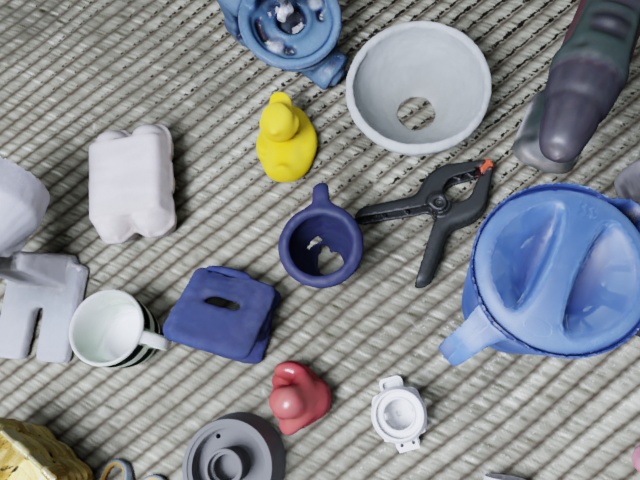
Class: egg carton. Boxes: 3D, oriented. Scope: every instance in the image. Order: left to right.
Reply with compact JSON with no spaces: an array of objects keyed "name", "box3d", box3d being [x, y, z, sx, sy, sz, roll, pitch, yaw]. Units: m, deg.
[{"name":"egg carton","box3d":[-0.231,-0.070,0.713,0.107,0.069,0.150,-9,75,6]}]

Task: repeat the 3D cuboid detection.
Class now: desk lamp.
[{"name":"desk lamp","box3d":[-0.353,0.027,0.632,0.117,0.214,0.203,2,77,9]}]

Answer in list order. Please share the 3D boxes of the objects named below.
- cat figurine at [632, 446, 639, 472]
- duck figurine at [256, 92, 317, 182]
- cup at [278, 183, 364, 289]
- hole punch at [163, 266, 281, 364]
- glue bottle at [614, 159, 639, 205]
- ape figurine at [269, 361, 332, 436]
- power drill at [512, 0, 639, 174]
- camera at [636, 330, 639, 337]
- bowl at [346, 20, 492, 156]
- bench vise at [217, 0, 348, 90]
[{"name":"cat figurine","box3d":[0.376,0.205,0.533,0.128,0.118,0.067,-33,74,0]},{"name":"duck figurine","box3d":[-0.046,-0.127,0.692,0.077,0.086,0.104,-1,76,8]},{"name":"cup","box3d":[0.006,0.002,0.648,0.091,0.095,0.118,-3,76,8]},{"name":"hole punch","box3d":[-0.109,0.081,0.648,0.108,0.091,0.101,13,79,11]},{"name":"glue bottle","box3d":[0.351,-0.061,0.573,0.037,0.173,0.078,-18,74,4]},{"name":"ape figurine","box3d":[-0.029,0.170,0.614,0.076,0.092,0.078,13,79,11]},{"name":"power drill","box3d":[0.261,-0.149,0.589,0.075,0.208,0.230,22,80,13]},{"name":"camera","box3d":[0.379,0.064,0.576,0.136,0.101,0.143,22,81,13]},{"name":"bowl","box3d":[0.116,-0.169,0.685,0.167,0.075,0.167,-2,76,8]},{"name":"bench vise","box3d":[-0.071,-0.276,0.662,0.207,0.220,0.121,20,80,13]}]
